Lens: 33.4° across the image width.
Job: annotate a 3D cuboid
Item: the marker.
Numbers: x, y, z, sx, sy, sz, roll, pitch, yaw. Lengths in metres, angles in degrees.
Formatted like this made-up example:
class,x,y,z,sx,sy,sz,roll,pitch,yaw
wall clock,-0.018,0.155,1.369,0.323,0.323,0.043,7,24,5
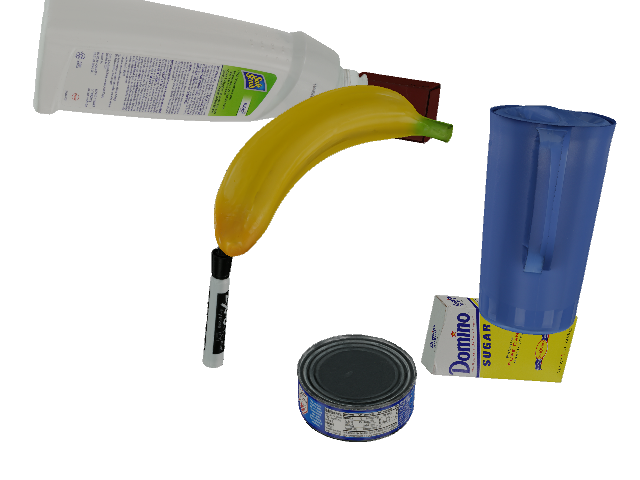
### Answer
class,x,y,z,sx,sy,sz,roll,pitch,yaw
marker,-0.092,0.059,0.952,0.020,0.121,0.020,6,28,-3

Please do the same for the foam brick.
class,x,y,z,sx,sy,sz,roll,pitch,yaw
foam brick,0.067,-0.125,0.997,0.078,0.051,0.053,12,17,15

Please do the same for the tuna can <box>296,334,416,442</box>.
class,x,y,z,sx,sy,sz,roll,pitch,yaw
tuna can,0.026,0.106,0.769,0.086,0.034,0.086,0,31,0

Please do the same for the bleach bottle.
class,x,y,z,sx,sy,sz,roll,pitch,yaw
bleach bottle,-0.089,-0.129,0.826,0.250,0.068,0.103,7,-33,-15

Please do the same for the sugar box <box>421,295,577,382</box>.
class,x,y,z,sx,sy,sz,roll,pitch,yaw
sugar box,0.219,0.122,1.309,0.176,0.093,0.048,4,17,-17

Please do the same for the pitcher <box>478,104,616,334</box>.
class,x,y,z,sx,sy,sz,roll,pitch,yaw
pitcher,0.237,-0.022,1.163,0.149,0.243,0.145,-7,19,-34

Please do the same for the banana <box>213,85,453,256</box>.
class,x,y,z,sx,sy,sz,roll,pitch,yaw
banana,-0.003,-0.053,0.637,0.070,0.037,0.197,32,46,31
